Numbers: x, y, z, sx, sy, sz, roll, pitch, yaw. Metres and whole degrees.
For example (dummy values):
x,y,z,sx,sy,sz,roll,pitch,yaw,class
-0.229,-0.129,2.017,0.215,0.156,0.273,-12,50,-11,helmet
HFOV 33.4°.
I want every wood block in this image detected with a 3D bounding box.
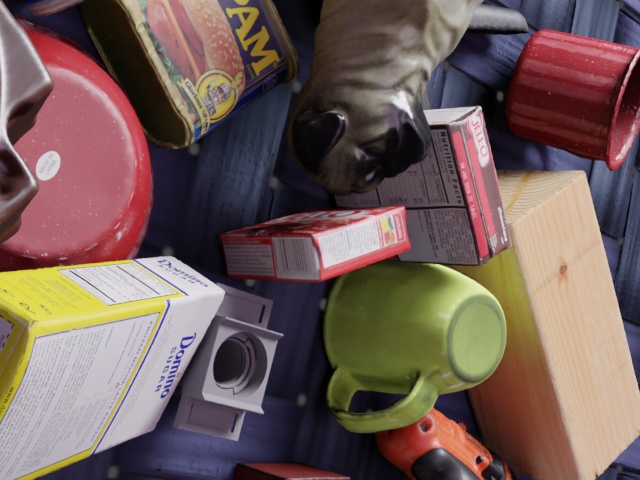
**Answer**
x,y,z,sx,sy,sz,roll,pitch,yaw,class
0.154,0.061,0.764,0.090,0.090,0.206,-31,112,-34,wood block

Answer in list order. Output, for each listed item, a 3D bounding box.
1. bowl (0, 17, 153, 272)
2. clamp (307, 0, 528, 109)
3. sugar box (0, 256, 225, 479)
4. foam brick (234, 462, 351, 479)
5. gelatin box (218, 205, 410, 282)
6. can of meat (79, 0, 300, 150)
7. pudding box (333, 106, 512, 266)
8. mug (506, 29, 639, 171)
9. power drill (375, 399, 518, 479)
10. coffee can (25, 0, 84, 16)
x,y,z,sx,sy,sz,roll,pitch,yaw,class
-0.141,-0.034,0.512,0.161,0.055,0.162,3,84,-35,bowl
0.051,-0.128,0.699,0.209,0.036,0.164,32,71,-37,clamp
-0.115,0.058,0.495,0.093,0.048,0.176,-61,166,11,sugar box
-0.021,0.177,0.645,0.052,0.051,0.078,9,87,-40,foam brick
-0.004,0.001,0.624,0.073,0.089,0.030,-17,101,-39,gelatin box
-0.072,-0.111,0.582,0.083,0.058,0.102,-39,116,-29,can of meat
0.057,-0.032,0.658,0.039,0.114,0.090,-29,112,-41,pudding box
0.190,-0.099,0.782,0.093,0.082,0.117,-61,153,-20,mug
0.124,0.202,0.694,0.057,0.188,0.184,-44,128,8,power drill
-0.129,-0.191,0.496,0.102,0.103,0.140,-46,120,-29,coffee can
